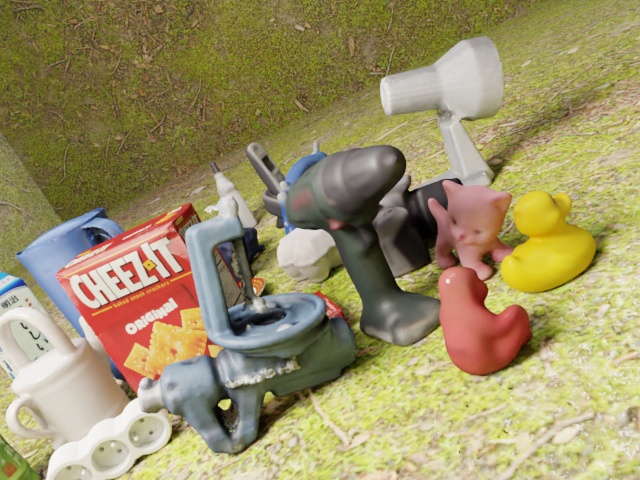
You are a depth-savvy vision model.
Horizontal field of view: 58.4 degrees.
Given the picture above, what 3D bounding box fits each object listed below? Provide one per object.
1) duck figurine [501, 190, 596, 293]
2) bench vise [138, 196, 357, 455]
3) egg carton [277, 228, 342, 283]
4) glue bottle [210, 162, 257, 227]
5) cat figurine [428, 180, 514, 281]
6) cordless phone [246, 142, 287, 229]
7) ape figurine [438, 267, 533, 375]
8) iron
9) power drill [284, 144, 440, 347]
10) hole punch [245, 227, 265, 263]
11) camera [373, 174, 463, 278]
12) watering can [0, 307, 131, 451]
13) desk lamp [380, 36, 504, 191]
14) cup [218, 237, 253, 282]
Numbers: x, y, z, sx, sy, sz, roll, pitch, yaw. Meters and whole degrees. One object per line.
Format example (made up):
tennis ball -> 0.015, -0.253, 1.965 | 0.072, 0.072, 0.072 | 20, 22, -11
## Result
duck figurine -> 0.218, -0.005, 0.571 | 0.105, 0.086, 0.077 | -33, 18, -16
bench vise -> -0.086, 0.083, 0.546 | 0.208, 0.220, 0.121 | -37, 20, -27
egg carton -> 0.008, 0.003, 0.884 | 0.150, 0.069, 0.107 | -38, 20, -29
glue bottle -> -0.208, -0.104, 1.328 | 0.037, 0.173, 0.078 | -36, 20, -24
cat figurine -> 0.164, -0.021, 0.643 | 0.067, 0.118, 0.127 | -32, 18, -14
cordless phone -> -0.081, -0.134, 1.207 | 0.094, 0.185, 0.147 | -21, 19, 21
ape figurine -> 0.132, 0.063, 0.495 | 0.076, 0.092, 0.077 | -34, 19, -20
iron -> -0.019, -0.077, 1.030 | 0.118, 0.142, 0.259 | -17, 21, 31
power drill -> 0.049, 0.002, 0.595 | 0.076, 0.209, 0.228 | -35, 19, -22
hole punch -> -0.180, 0.009, 1.108 | 0.108, 0.091, 0.101 | -17, 21, 30
camera -> 0.127, -0.036, 0.766 | 0.136, 0.101, 0.143 | -20, 19, 21
watering can -> -0.325, 0.163, 0.717 | 0.101, 0.194, 0.172 | -26, 18, 6
desk lamp -> 0.194, -0.178, 0.880 | 0.203, 0.214, 0.118 | -27, 18, 1
cup -> -0.152, 0.036, 0.984 | 0.092, 0.095, 0.117 | -35, 19, -21
